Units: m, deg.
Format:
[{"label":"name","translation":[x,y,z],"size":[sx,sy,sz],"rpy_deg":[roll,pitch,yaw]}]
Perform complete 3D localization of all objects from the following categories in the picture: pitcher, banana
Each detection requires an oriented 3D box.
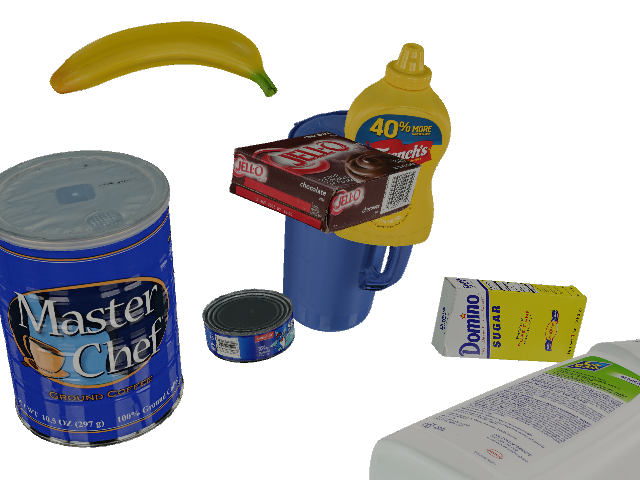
[{"label":"pitcher","translation":[0.026,-0.009,1.196],"size":[0.145,0.243,0.149],"rpy_deg":[7,40,-1]},{"label":"banana","translation":[-0.138,-0.162,0.943],"size":[0.197,0.069,0.037],"rpy_deg":[-1,-33,-4]}]

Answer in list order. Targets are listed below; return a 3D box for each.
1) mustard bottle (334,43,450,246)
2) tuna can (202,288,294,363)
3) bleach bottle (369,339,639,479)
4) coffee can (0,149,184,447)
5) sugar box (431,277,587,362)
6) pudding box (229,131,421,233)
[{"label":"mustard bottle","translation":[0.068,-0.088,0.979],"size":[0.096,0.192,0.058],"rpy_deg":[5,31,-6]},{"label":"tuna can","translation":[-0.067,0.080,1.009],"size":[0.086,0.034,0.086],"rpy_deg":[-4,25,2]},{"label":"bleach bottle","translation":[0.148,0.108,0.594],"size":[0.250,0.068,0.103],"rpy_deg":[-17,26,-37]},{"label":"coffee can","translation":[-0.134,0.033,0.617],"size":[0.103,0.140,0.103],"rpy_deg":[0,31,0]},{"label":"sugar box","translation":[0.232,0.099,1.314],"size":[0.176,0.093,0.048],"rpy_deg":[3,18,-16]},{"label":"pudding box","translation":[0.004,-0.045,0.767],"size":[0.090,0.039,0.113],"rpy_deg":[24,23,30]}]
